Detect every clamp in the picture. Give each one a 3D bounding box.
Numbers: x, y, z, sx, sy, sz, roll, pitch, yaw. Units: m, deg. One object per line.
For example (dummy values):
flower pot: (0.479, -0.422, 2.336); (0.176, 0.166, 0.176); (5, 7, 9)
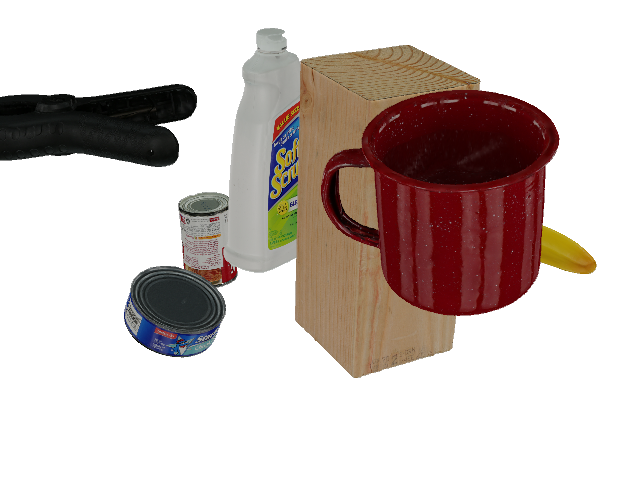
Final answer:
clamp: (-0.163, -0.079, 0.704); (0.171, 0.039, 0.120); (4, 18, 8)

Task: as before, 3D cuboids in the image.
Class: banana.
banana: (0.188, 0.001, 1.103); (0.198, 0.037, 0.069); (9, 36, 19)

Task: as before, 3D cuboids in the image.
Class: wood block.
wood block: (0.042, -0.021, 0.749); (0.090, 0.206, 0.091); (-13, 31, -26)

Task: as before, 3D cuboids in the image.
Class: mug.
mug: (0.057, -0.018, 0.532); (0.117, 0.081, 0.093); (4, 37, 13)

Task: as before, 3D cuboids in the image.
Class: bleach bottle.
bleach bottle: (-0.057, -0.098, 1.141); (0.068, 0.251, 0.102); (20, 32, 36)

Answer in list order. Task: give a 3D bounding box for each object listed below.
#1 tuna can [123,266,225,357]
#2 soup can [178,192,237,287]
tuna can: (-0.129, 0.063, 0.942); (0.086, 0.034, 0.086); (16, 34, -11)
soup can: (-0.140, -0.001, 1.325); (0.068, 0.102, 0.068); (-2, 26, 1)
